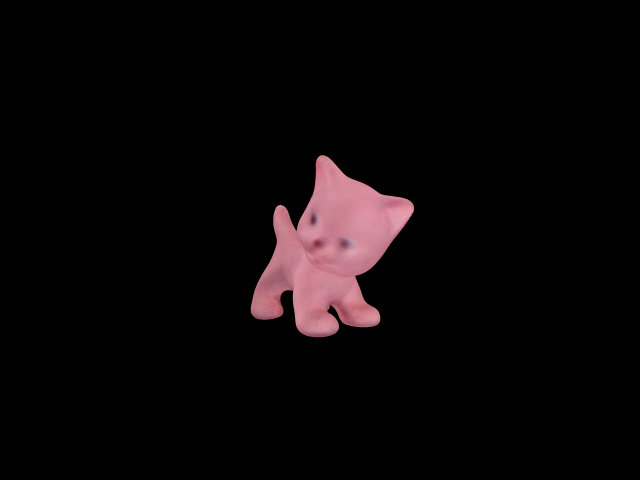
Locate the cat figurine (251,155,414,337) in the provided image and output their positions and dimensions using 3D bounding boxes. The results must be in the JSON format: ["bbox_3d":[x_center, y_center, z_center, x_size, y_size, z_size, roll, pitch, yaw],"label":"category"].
[{"bbox_3d":[0.004,0.001,0.400,0.067,0.118,0.127,-3,5,-37],"label":"cat figurine"}]
